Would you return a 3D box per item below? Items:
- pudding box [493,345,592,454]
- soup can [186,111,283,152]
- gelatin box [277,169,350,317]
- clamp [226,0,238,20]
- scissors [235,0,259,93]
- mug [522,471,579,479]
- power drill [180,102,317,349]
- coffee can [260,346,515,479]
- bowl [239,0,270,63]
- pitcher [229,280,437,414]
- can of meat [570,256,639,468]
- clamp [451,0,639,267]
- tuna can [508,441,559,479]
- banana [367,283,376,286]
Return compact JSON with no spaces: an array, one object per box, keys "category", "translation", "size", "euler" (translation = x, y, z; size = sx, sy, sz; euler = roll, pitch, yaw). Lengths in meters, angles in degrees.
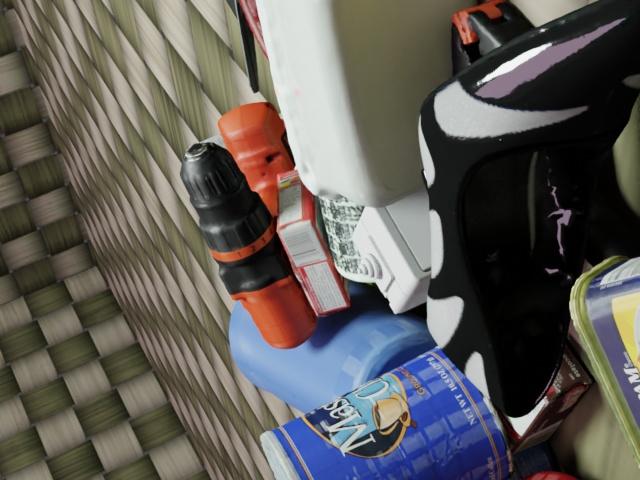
[{"category":"pudding box","translation":[0.126,0.083,0.703],"size":[0.090,0.039,0.113],"euler":[59,161,24]},{"category":"soup can","translation":[-0.062,-0.071,0.971],"size":[0.068,0.102,0.068],"euler":[56,161,30]},{"category":"gelatin box","translation":[-0.005,0.001,0.797],"size":[0.073,0.030,0.089],"euler":[-92,-18,-53]},{"category":"clamp","translation":[-0.074,-0.226,0.909],"size":[0.171,0.039,0.120],"euler":[58,163,27]},{"category":"scissors","translation":[-0.072,-0.210,0.804],"size":[0.016,0.096,0.202],"euler":[5,102,26]},{"category":"mug","translation":[0.154,0.207,0.680],"size":[0.117,0.081,0.093],"euler":[15,129,34]},{"category":"power drill","translation":[-0.053,-0.032,0.838],"size":[0.187,0.057,0.184],"euler":[-88,-21,-54]},{"category":"coffee can","translation":[0.044,0.147,0.722],"size":[0.103,0.140,0.103],"euler":[60,168,22]},{"category":"bowl","translation":[-0.011,-0.184,0.735],"size":[0.162,0.055,0.162],"euler":[57,161,31]},{"category":"pitcher","translation":[0.030,0.107,0.902],"size":[0.243,0.149,0.145],"euler":[22,100,64]},{"category":"can of meat","translation":[0.167,0.048,0.450],"size":[0.084,0.057,0.102],"euler":[-24,91,53]},{"category":"clamp","translation":[0.115,-0.023,0.577],"size":[0.210,0.036,0.165],"euler":[67,154,3]},{"category":"tuna can","translation":[0.138,0.162,0.779],"size":[0.086,0.033,0.086],"euler":[57,161,30]},{"category":"banana","translation":[0.058,0.013,0.834],"size":[0.069,0.037,0.198],"euler":[41,173,-15]}]
